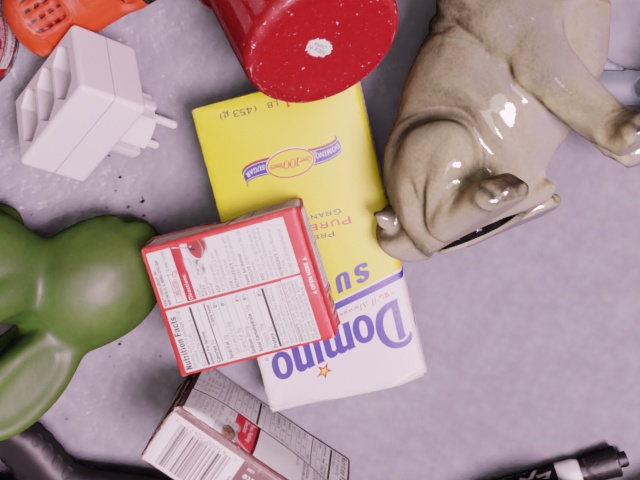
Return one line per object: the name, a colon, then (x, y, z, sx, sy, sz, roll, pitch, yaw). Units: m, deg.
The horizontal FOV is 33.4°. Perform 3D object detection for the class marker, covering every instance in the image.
marker: (0.122, 0.145, 0.628, 0.121, 0.020, 0.020, -17, 99, 6)

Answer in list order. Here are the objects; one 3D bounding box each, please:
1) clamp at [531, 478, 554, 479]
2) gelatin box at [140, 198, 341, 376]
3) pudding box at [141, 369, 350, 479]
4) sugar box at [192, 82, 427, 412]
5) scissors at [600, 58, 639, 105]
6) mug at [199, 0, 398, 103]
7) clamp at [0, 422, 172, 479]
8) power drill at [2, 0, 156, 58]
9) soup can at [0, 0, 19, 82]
clamp: (0.163, 0.175, 0.612, 0.210, 0.036, 0.165, 12, 106, -4)
gelatin box: (-0.042, 0.025, 0.565, 0.089, 0.030, 0.073, -15, 102, 10)
pudding box: (-0.037, 0.123, 0.596, 0.113, 0.090, 0.039, 36, 98, -4)
sugar box: (-0.004, 0.001, 0.595, 0.093, 0.048, 0.176, -14, 98, 6)
scissors: (0.167, -0.101, 0.583, 0.202, 0.016, 0.096, -11, 100, 4)
mug: (-0.010, -0.131, 0.524, 0.093, 0.081, 0.117, -10, 144, -23)
clamp: (-0.167, 0.163, 0.636, 0.171, 0.039, 0.120, 26, 103, 1)
power drill: (-0.120, -0.214, 0.555, 0.184, 0.057, 0.187, -30, 97, 8)
soup can: (-0.205, -0.107, 0.556, 0.068, 0.102, 0.068, 0, 100, 2)
